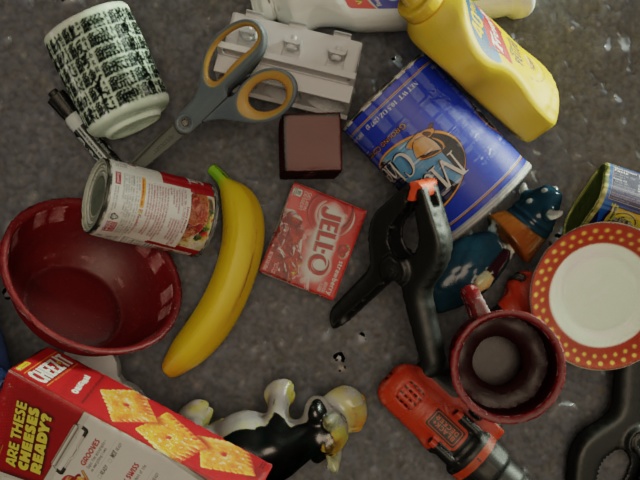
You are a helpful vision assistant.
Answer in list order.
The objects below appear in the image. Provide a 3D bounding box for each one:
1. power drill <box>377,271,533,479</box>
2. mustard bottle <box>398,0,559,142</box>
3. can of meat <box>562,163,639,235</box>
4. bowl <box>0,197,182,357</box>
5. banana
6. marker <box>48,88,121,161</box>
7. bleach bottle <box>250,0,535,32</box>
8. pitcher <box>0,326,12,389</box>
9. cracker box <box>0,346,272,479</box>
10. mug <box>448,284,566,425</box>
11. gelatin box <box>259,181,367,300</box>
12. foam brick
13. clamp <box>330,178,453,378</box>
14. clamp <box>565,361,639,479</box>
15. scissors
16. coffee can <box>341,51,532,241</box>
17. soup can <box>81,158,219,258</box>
[{"bbox_3d":[0.174,0.136,0.966,0.184,0.057,0.187,43,84,-1],"label":"power drill"},{"bbox_3d":[0.130,-0.168,0.924,0.058,0.096,0.191,-34,131,29],"label":"mustard bottle"},{"bbox_3d":[0.275,-0.016,0.964,0.084,0.102,0.057,18,52,-1],"label":"can of meat"},{"bbox_3d":[-0.203,0.043,0.918,0.162,0.055,0.162,20,44,-21],"label":"bowl"},{"bbox_3d":[-0.089,0.032,0.959,0.070,0.037,0.198,9,82,37],"label":"banana"},{"bbox_3d":[-0.205,-0.088,0.967,0.020,0.020,0.121,-39,91,-6],"label":"marker"},{"bbox_3d":[0.062,-0.230,0.977,0.251,0.068,0.102,-13,94,-2],"label":"bleach bottle"},{"bbox_3d":[-0.352,0.045,0.901,0.149,0.145,0.243,-13,84,-18],"label":"pitcher"},{"bbox_3d":[-0.168,0.208,0.860,0.214,0.072,0.164,27,108,8],"label":"cracker box"},{"bbox_3d":[0.147,0.092,0.897,0.093,0.081,0.117,-27,89,1],"label":"mug"},{"bbox_3d":[-0.006,0.001,0.973,0.073,0.030,0.089,22,86,-4],"label":"gelatin box"},{"bbox_3d":[-0.010,-0.083,0.954,0.053,0.078,0.051,-2,88,-4],"label":"foam brick"},{"bbox_3d":[0.063,0.026,0.930,0.120,0.039,0.171,13,106,29],"label":"clamp"},{"bbox_3d":[0.301,0.185,0.985,0.164,0.036,0.210,29,88,-9],"label":"clamp"},{"bbox_3d":[-0.096,-0.097,0.925,0.096,0.016,0.202,36,109,0],"label":"scissors"},{"bbox_3d":[0.103,-0.082,0.951,0.103,0.103,0.140,-43,91,-6],"label":"coffee can"},{"bbox_3d":[-0.148,-0.028,0.925,0.102,0.069,0.068,13,85,-28],"label":"soup can"}]
